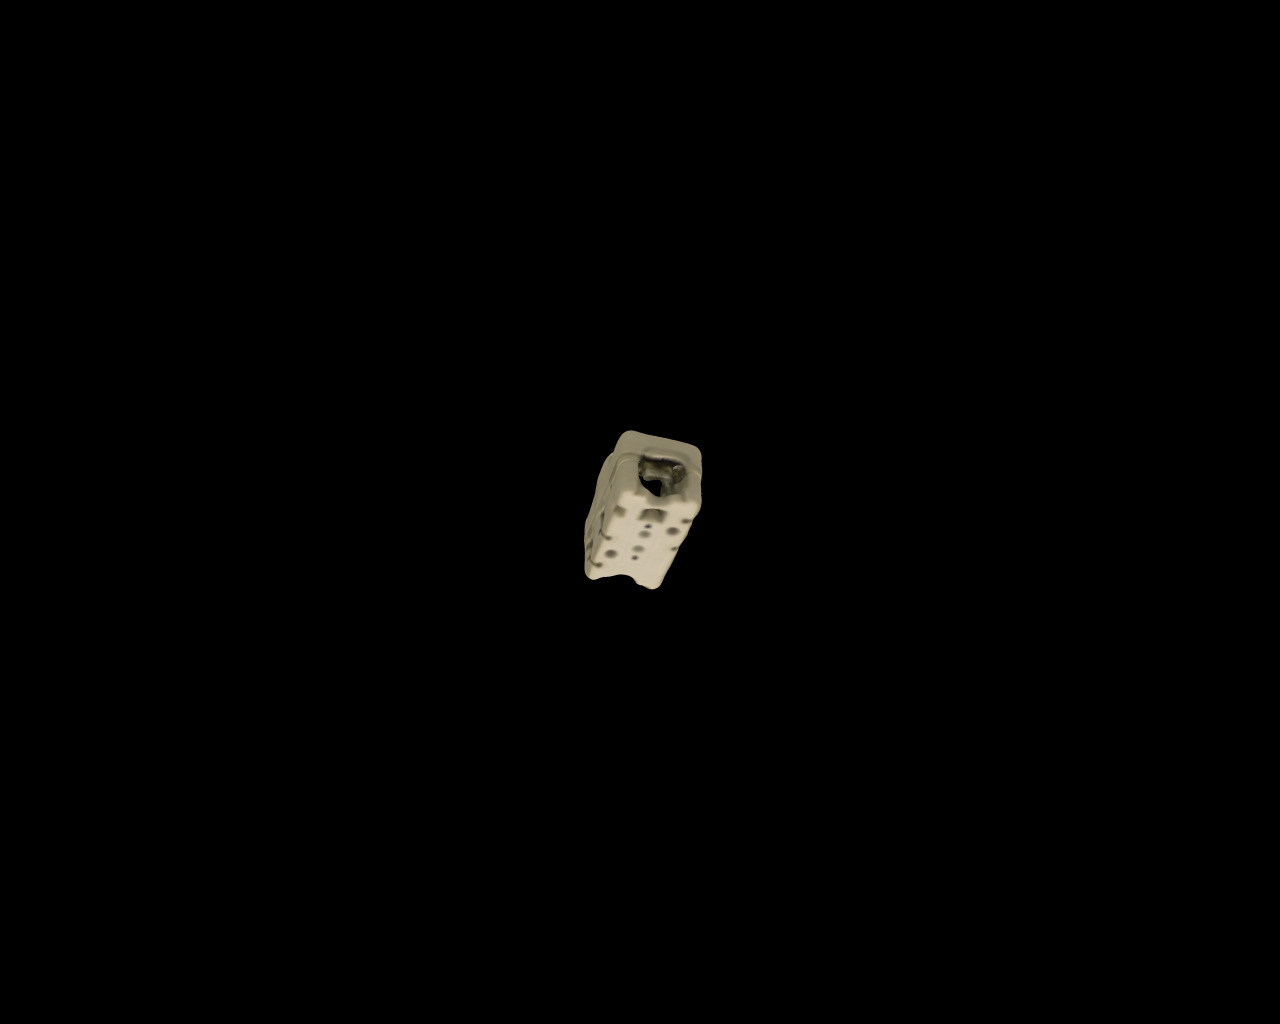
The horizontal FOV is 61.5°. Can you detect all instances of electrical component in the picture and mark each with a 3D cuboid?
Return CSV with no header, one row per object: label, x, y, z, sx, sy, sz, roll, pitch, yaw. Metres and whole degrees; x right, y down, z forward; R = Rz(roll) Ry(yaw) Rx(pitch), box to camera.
electrical component,0.001,-0.003,0.650,0.050,0.056,0.089,11,-43,-12
